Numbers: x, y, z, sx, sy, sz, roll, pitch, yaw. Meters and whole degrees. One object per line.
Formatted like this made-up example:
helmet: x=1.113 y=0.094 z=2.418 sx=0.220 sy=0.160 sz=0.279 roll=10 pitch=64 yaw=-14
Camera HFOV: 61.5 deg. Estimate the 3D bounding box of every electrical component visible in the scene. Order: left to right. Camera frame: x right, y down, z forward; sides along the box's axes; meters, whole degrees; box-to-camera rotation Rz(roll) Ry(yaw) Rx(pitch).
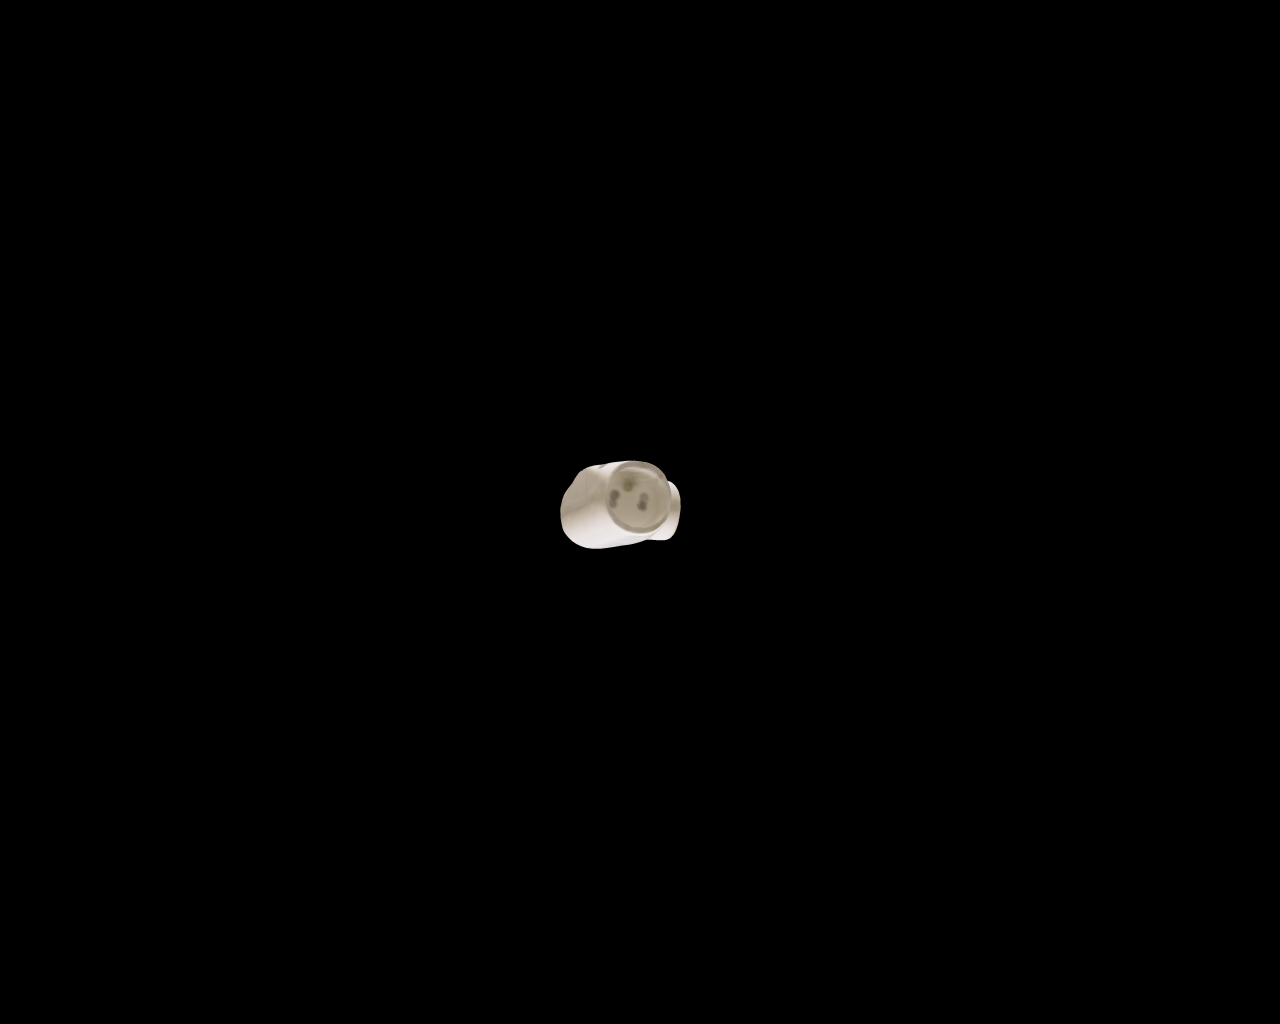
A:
electrical component: x=0.001 y=-0.003 z=0.650 sx=0.079 sy=0.044 sz=0.077 roll=4 pitch=-10 yaw=-23
